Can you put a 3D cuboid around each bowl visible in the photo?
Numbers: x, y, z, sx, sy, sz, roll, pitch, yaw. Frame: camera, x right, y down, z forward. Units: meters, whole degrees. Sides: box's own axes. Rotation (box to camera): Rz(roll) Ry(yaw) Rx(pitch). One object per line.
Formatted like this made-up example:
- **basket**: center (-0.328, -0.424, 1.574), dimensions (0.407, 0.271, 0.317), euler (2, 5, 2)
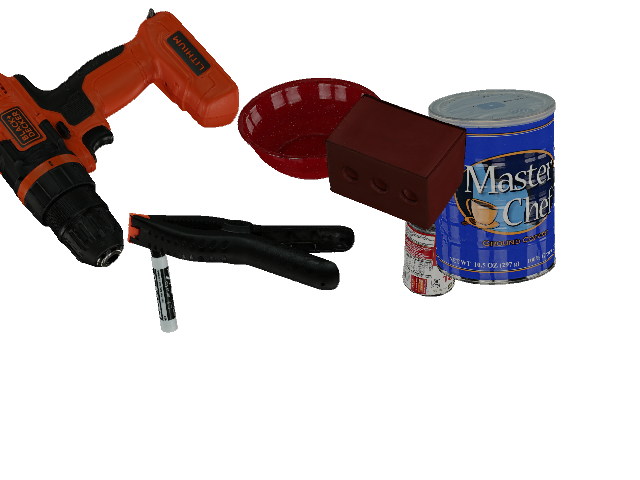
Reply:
- **bowl**: center (-0.008, -0.115, 1.172), dimensions (0.162, 0.055, 0.162), euler (-4, 39, 3)

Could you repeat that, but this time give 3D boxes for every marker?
- **marker**: center (-0.176, 0.045, 1.189), dimensions (0.020, 0.121, 0.020), euler (-4, 24, 2)

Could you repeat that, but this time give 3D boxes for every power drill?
- **power drill**: center (-0.156, -0.086, 0.818), dimensions (0.187, 0.184, 0.057), euler (-33, -16, -28)

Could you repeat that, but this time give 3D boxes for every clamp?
- **clamp**: center (-0.071, 0.004, 0.955), dimensions (0.210, 0.036, 0.164), euler (6, 12, -2)

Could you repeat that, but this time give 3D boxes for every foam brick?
- **foam brick**: center (0.050, -0.052, 0.707), dimensions (0.078, 0.051, 0.053), euler (22, -34, 23)

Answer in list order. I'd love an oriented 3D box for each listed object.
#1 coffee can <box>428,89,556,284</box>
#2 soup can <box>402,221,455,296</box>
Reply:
- **coffee can**: center (0.145, -0.047, 0.895), dimensions (0.103, 0.140, 0.103), euler (-5, 20, 2)
- **soup can**: center (0.135, 0.010, 1.310), dimensions (0.068, 0.102, 0.068), euler (0, 37, 0)
